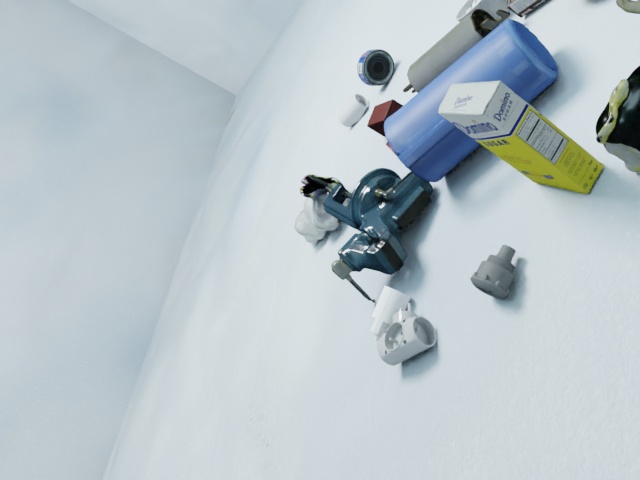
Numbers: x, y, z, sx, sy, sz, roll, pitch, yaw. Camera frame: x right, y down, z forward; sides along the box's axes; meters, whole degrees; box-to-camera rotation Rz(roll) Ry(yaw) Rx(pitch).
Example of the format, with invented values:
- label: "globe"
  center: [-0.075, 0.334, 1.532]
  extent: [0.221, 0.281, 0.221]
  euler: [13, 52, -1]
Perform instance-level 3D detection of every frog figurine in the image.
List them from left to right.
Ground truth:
- label: "frog figurine"
  center: [0.003, -0.058, 1.149]
  extent: [0.140, 0.123, 0.156]
  euler: [-124, 26, -56]
